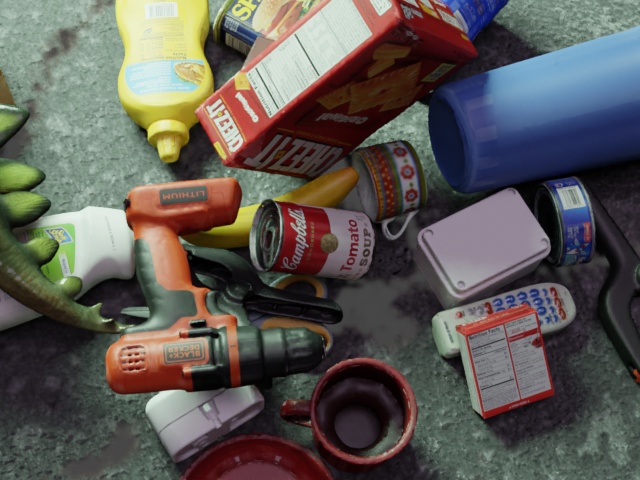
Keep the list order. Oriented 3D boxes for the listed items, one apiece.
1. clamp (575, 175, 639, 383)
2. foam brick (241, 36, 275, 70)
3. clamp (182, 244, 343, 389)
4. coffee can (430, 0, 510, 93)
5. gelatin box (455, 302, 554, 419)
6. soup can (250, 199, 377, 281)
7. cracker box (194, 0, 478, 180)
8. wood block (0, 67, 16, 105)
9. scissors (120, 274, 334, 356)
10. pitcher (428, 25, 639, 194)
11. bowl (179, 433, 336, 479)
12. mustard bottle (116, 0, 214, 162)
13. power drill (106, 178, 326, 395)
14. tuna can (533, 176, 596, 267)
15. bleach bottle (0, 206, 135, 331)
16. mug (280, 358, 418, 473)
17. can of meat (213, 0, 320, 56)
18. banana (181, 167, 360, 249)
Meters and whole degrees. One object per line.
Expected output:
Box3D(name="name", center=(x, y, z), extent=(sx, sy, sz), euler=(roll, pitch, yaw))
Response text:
Box3D(name="clamp", center=(0.329, 0.036, 1.042), extent=(0.164, 0.036, 0.210), euler=(2, 68, -3))
Box3D(name="foam brick", center=(-0.048, -0.158, 1.077), extent=(0.051, 0.078, 0.053), euler=(19, 67, 6))
Box3D(name="clamp", center=(-0.077, 0.064, 0.976), extent=(0.171, 0.039, 0.120), euler=(25, 40, 14))
Box3D(name="coffee can", center=(0.119, -0.235, 1.105), extent=(0.103, 0.103, 0.140), euler=(36, 70, 11))
Box3D(name="gelatin box", center=(0.170, 0.111, 0.984), extent=(0.073, 0.030, 0.089), euler=(-17, 103, -11))
Box3D(name="soup can", center=(-0.007, 0.001, 1.001), extent=(0.102, 0.069, 0.068), euler=(7, 65, -27))
Box3D(name="cracker box", center=(0.018, -0.143, 0.978), extent=(0.214, 0.163, 0.072), euler=(-37, 70, 24))
Box3D(name="wood block", center=(-0.419, -0.152, 1.044), extent=(0.206, 0.091, 0.090), euler=(-23, 71, -12))
Box3D(name="scissors", center=(-0.079, 0.058, 1.019), extent=(0.202, 0.016, 0.096), euler=(18, 66, 4))
Box3D(name="pitcher", center=(0.231, -0.129, 1.053), extent=(0.242, 0.149, 0.145), euler=(-15, 81, -12))
Box3D(name="bowl", center=(-0.054, 0.242, 0.924), extent=(0.162, 0.055, 0.162), euler=(1, 67, -3))
Box3D(name="mustard bottle", center=(-0.156, -0.168, 1.084), extent=(0.096, 0.058, 0.191), euler=(-4, 67, -4))
Box3D(name="power drill", center=(-0.095, 0.039, 0.924), extent=(0.184, 0.057, 0.187), euler=(-5, 63, -7))
Box3D(name="tuna can", center=(0.235, -0.017, 1.031), extent=(0.033, 0.086, 0.086), euler=(-9, 68, -5))
Box3D(name="bleach bottle", center=(-0.268, 0.033, 0.993), extent=(0.250, 0.068, 0.102), euler=(-14, 80, -13))
Box3D(name="mug", center=(0.023, 0.159, 0.948), extent=(0.117, 0.081, 0.093), euler=(4, 67, -2))
Box3D(name="can of meat", center=(-0.050, -0.234, 1.120), extent=(0.084, 0.057, 0.102), euler=(30, 69, 6))
Box3D(name="banana", center=(-0.057, -0.026, 1.028), extent=(0.197, 0.070, 0.037), euler=(-11, 54, -15))
